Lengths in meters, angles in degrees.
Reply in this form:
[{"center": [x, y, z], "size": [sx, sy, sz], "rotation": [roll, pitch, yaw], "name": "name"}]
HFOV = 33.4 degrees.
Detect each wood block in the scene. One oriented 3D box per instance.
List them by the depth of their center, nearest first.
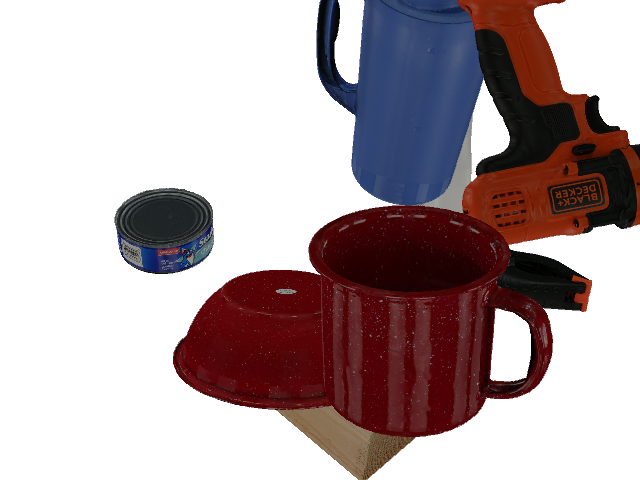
[{"center": [0.003, 0.145, 1.131], "size": [0.206, 0.090, 0.090], "rotation": [36, 50, 28], "name": "wood block"}]

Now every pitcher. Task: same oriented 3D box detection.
[{"center": [0.085, -0.156, 1.048], "size": [0.144, 0.243, 0.149], "rotation": [-24, 53, -28], "name": "pitcher"}]

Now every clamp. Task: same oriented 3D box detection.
[{"center": [0.161, 0.022, 0.968], "size": [0.171, 0.039, 0.120], "rotation": [16, 30, 15], "name": "clamp"}]

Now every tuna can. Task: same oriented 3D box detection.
[{"center": [-0.137, -0.009, 0.940], "size": [0.086, 0.034, 0.086], "rotation": [0, 38, 0], "name": "tuna can"}]

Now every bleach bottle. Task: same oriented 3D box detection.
[{"center": [0.136, -0.053, 1.199], "size": [0.068, 0.251, 0.102], "rotation": [-1, 24, -12], "name": "bleach bottle"}]

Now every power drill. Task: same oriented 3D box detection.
[{"center": [0.169, -0.098, 0.681], "size": [0.184, 0.187, 0.057], "rotation": [-11, -1, -3], "name": "power drill"}]

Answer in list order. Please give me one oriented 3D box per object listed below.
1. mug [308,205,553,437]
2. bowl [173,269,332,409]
[{"center": [0.052, 0.041, 0.505], "size": [0.117, 0.081, 0.093], "rotation": [12, 29, 24], "name": "mug"}, {"center": [-0.026, 0.062, 0.777], "size": [0.162, 0.055, 0.162], "rotation": [2, 19, -1], "name": "bowl"}]
